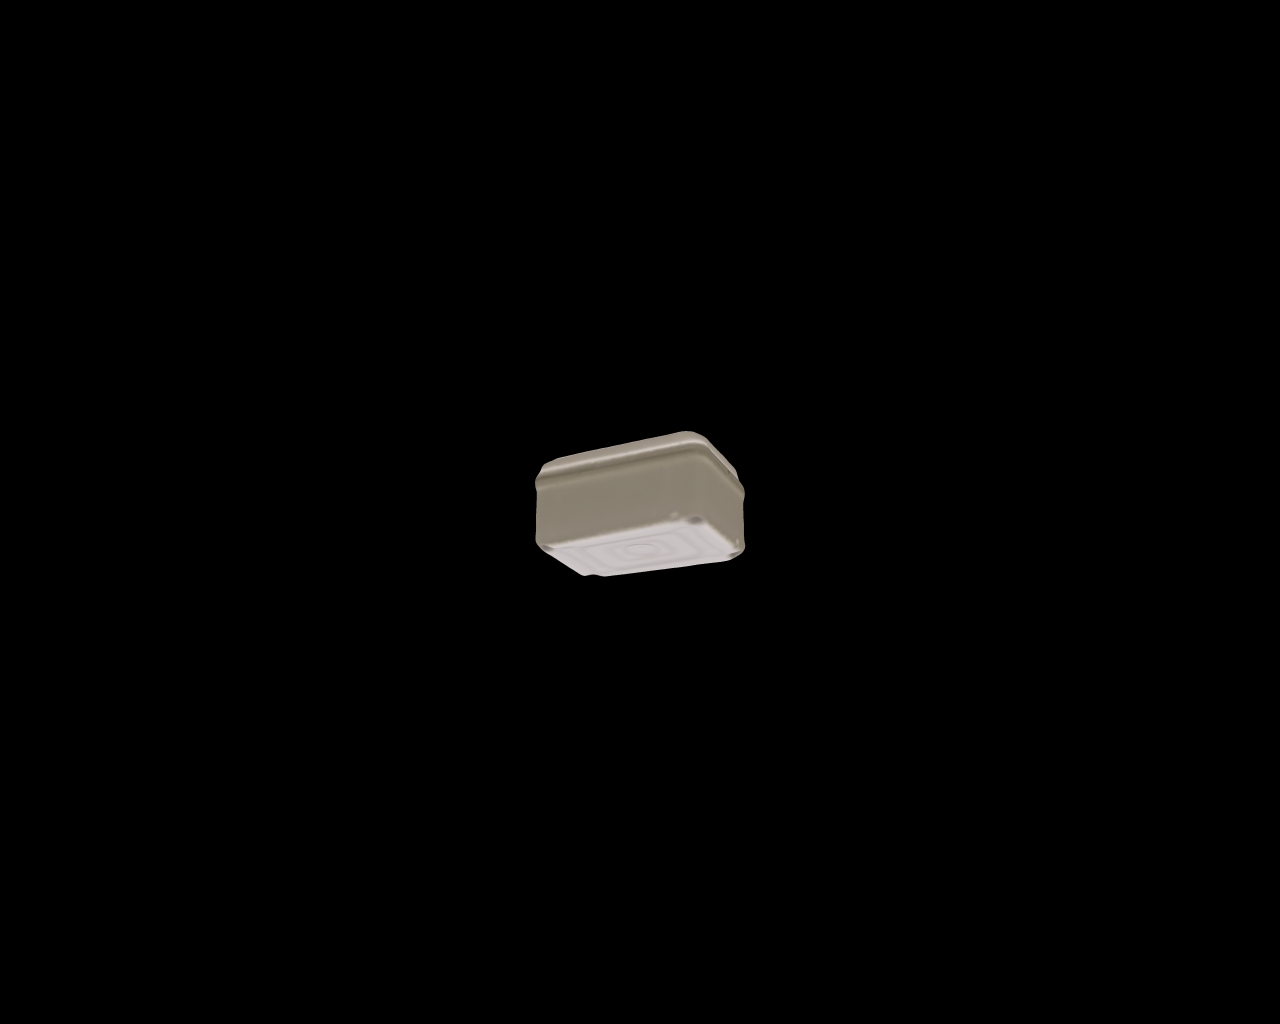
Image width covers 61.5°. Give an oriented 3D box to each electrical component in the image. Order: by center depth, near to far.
[{"bbox_3d":[0.001,-0.003,0.650,0.113,0.057,0.078,-9,-23,22],"label":"electrical component"}]
